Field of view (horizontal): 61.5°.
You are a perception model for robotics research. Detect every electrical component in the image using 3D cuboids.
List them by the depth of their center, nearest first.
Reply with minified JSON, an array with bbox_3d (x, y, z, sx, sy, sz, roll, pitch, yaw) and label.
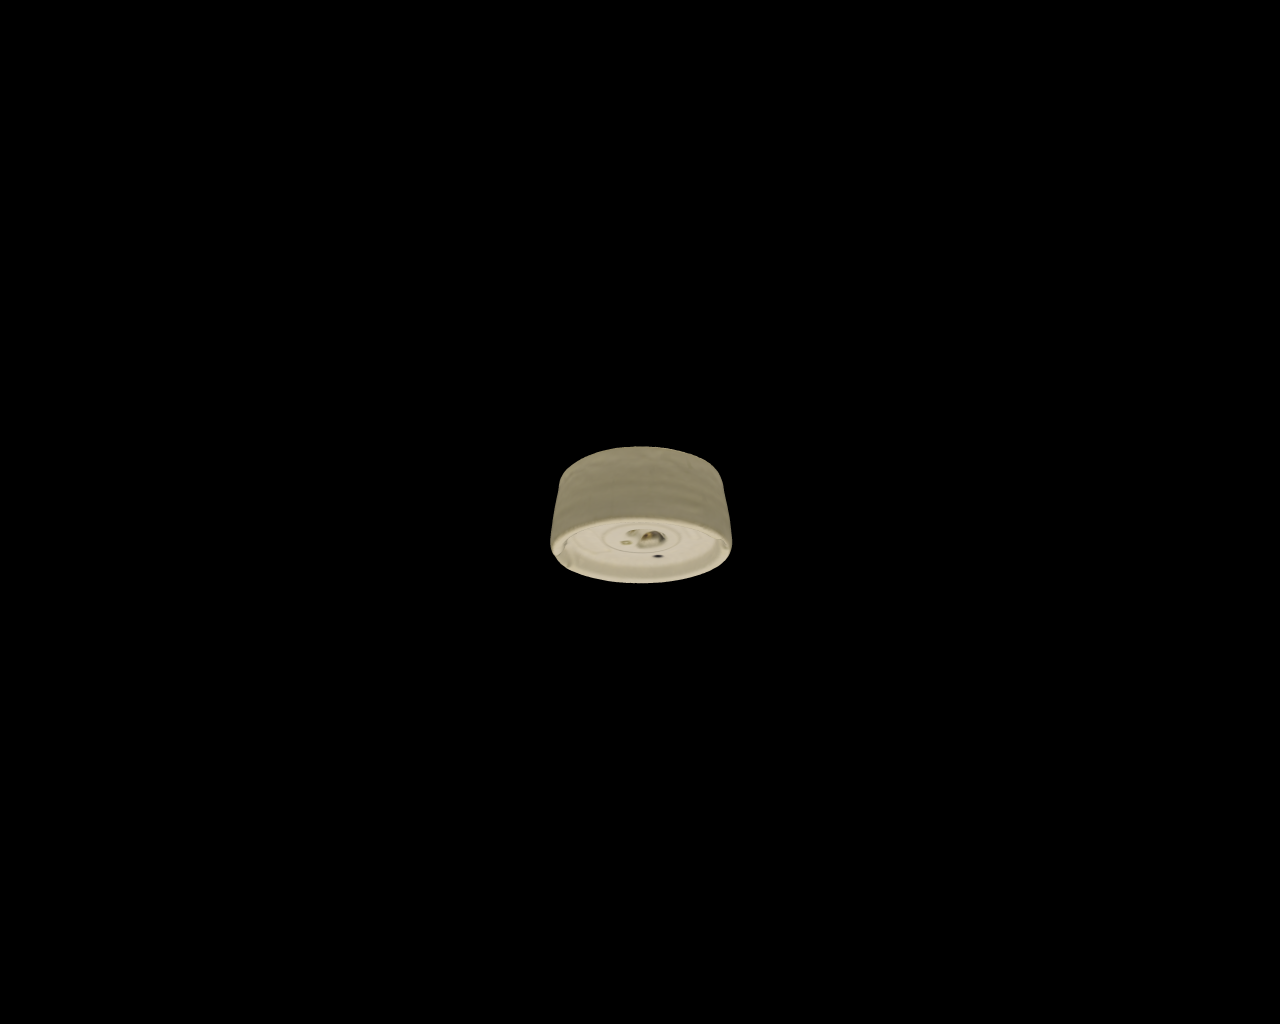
[{"bbox_3d":[0.001,-0.003,0.650,0.108,0.060,0.108,0,-23,0],"label":"electrical component"}]
